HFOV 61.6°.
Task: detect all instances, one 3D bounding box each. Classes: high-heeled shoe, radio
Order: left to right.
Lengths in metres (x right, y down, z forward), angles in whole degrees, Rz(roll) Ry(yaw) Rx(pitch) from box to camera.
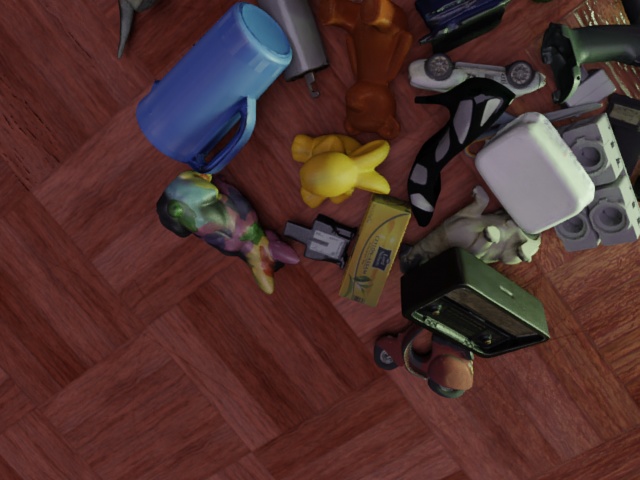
[{"bbox_3d":[0.212,-0.123,0.815,0.145,0.086,0.248,9,126,24],"label":"high-heeled shoe"},{"bbox_3d":[0.241,0.107,0.846,0.229,0.073,0.131,31,136,-29],"label":"radio"}]

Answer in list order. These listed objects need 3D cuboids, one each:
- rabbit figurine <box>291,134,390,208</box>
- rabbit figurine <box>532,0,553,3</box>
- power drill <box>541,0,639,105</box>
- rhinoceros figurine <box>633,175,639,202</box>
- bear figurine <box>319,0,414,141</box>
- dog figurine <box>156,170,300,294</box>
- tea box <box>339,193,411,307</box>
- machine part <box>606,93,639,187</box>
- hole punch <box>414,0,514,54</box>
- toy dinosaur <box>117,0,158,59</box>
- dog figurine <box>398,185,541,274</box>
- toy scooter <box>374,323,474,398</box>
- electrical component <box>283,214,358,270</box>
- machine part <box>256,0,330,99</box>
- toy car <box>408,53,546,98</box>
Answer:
[{"bbox_3d":[0.027,-0.101,0.831,0.163,0.173,0.121,2,102,12],"label":"rabbit figurine"},{"bbox_3d":[0.354,-0.406,0.728,0.170,0.121,0.159,-28,97,30],"label":"rabbit figurine"},{"bbox_3d":[0.424,-0.245,0.731,0.207,0.086,0.232,-12,78,6],"label":"power drill"},{"bbox_3d":[0.534,-0.141,0.800,0.112,0.073,0.190,18,110,14],"label":"rhinoceros figurine"},{"bbox_3d":[0.066,-0.253,0.809,0.120,0.132,0.195,22,107,39],"label":"bear figurine"},{"bbox_3d":[-0.141,-0.009,0.884,0.219,0.191,0.108,42,102,11],"label":"dog figurine"},{"bbox_3d":[0.091,0.013,0.893,0.068,0.098,0.169,20,106,2],"label":"tea box"},{"bbox_3d":[0.456,-0.146,0.810,0.039,0.084,0.138,-12,117,-23],"label":"machine part"},{"bbox_3d":[0.198,-0.336,0.772,0.142,0.116,0.092,-20,94,13],"label":"hole punch"},{"bbox_3d":[-0.249,-0.482,0.798,0.405,0.131,0.192,-39,85,21],"label":"toy dinosaur"},{"bbox_3d":[0.244,0.016,0.887,0.172,0.121,0.190,24,139,-22],"label":"dog figurine"},{"bbox_3d":[0.193,0.189,0.940,0.184,0.075,0.135,22,108,6],"label":"toy scooter"},{"bbox_3d":[-0.002,-0.003,0.927,0.119,0.048,0.074,17,107,4],"label":"electrical component"},{"bbox_3d":[-0.047,-0.336,0.824,0.079,0.079,0.243,-18,103,13],"label":"machine part"},{"bbox_3d":[0.234,-0.244,0.810,0.202,0.073,0.056,8,103,6],"label":"toy car"}]
